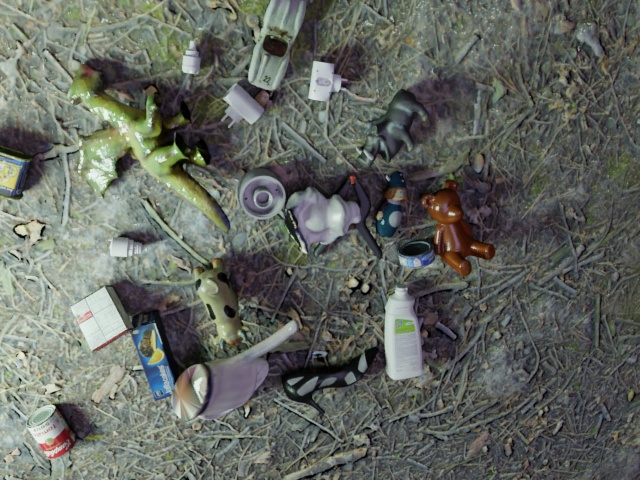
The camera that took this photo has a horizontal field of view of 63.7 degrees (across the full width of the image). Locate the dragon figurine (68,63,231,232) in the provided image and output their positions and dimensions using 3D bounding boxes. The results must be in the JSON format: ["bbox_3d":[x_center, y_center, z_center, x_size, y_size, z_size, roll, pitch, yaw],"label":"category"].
[{"bbox_3d":[-0.361,-0.159,1.033,0.242,0.124,0.404,-16,111,10],"label":"dragon figurine"}]

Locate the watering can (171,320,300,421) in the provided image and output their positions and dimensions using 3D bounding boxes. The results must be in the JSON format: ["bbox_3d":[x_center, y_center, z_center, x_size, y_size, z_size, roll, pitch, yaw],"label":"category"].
[{"bbox_3d":[-0.201,0.306,1.182,0.224,0.106,0.342,5,127,-48],"label":"watering can"}]

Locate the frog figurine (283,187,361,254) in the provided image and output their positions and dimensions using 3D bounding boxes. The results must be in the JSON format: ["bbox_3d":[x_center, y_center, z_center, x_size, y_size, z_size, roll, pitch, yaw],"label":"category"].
[{"bbox_3d":[0.003,-0.058,1.147,0.160,0.122,0.137,-27,98,-17],"label":"frog figurine"}]
